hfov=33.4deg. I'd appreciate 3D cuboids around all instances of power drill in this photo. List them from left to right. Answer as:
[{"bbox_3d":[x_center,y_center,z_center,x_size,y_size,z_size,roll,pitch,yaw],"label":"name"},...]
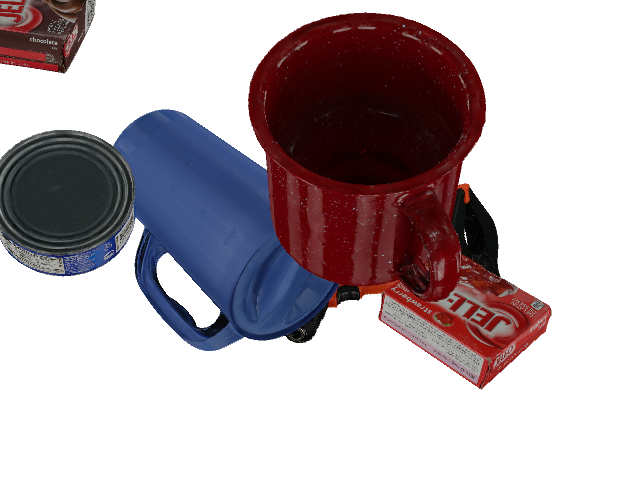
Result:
[{"bbox_3d":[0.052,0.060,1.229,0.188,0.057,0.184,0,28,8],"label":"power drill"}]

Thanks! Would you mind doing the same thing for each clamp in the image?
[{"bbox_3d":[0.142,0.034,1.029,0.039,0.171,0.120,-14,9,42],"label":"clamp"}]

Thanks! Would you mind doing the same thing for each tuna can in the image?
[{"bbox_3d":[-0.155,-0.022,0.645,0.086,0.086,0.034,0,-28,-8],"label":"tuna can"}]

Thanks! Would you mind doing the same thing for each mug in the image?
[{"bbox_3d":[0.024,-0.025,0.443,0.093,0.117,0.081,-25,-30,-15],"label":"mug"}]

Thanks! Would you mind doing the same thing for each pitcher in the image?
[{"bbox_3d":[-0.103,-0.017,1.000,0.148,0.145,0.243,-15,41,-39],"label":"pitcher"}]

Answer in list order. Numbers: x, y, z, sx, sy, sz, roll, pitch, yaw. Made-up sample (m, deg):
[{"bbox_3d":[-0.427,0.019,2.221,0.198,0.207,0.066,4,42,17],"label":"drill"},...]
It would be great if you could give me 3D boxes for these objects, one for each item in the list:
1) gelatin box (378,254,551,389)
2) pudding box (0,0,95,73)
[{"bbox_3d":[0.095,0.048,0.707,0.089,0.030,0.073,33,45,29],"label":"gelatin box"},{"bbox_3d":[-0.239,-0.183,0.876,0.090,0.039,0.113,9,35,-2],"label":"pudding box"}]
